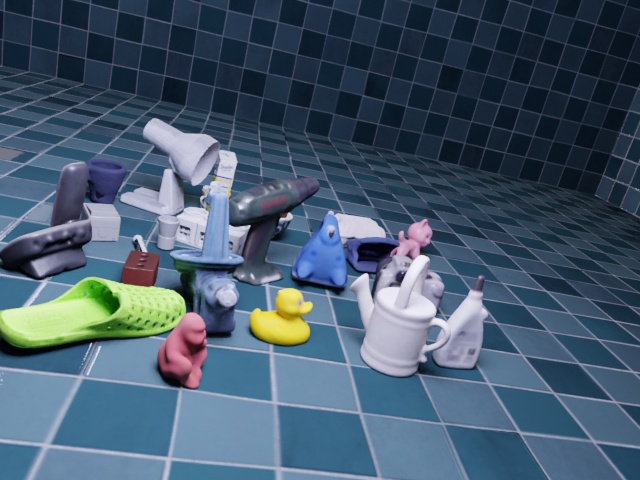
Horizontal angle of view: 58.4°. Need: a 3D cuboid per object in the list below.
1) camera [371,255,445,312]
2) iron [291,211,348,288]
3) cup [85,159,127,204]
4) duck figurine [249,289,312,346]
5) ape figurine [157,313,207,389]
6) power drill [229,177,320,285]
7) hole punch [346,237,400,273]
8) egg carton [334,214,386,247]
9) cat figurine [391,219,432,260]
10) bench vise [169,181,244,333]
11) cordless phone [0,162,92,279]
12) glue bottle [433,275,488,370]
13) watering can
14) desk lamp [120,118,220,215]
[{"bbox_3d":[0.177,0.081,1.205,0.143,0.101,0.136,11,19,-10],"label":"camera"},{"bbox_3d":[0.011,0.004,1.241,0.118,0.141,0.258,12,19,-4],"label":"iron"},{"bbox_3d":[-0.511,-0.131,1.324,0.091,0.095,0.118,27,23,34],"label":"cup"},{"bbox_3d":[-0.061,0.120,0.946,0.105,0.086,0.077,9,20,-15],"label":"duck figurine"},{"bbox_3d":[-0.181,0.144,0.783,0.076,0.092,0.078,23,21,24],"label":"ape figurine"},{"bbox_3d":[-0.100,-0.023,1.137,0.075,0.208,0.230,27,23,33],"label":"power drill"},{"bbox_3d":[0.118,0.021,1.349,0.109,0.091,0.100,5,21,-24],"label":"hole punch"},{"bbox_3d":[0.092,-0.018,1.473,0.151,0.069,0.107,7,20,-20],"label":"egg carton"},{"bbox_3d":[0.237,-0.002,1.458,0.128,0.118,0.067,-4,26,-42],"label":"cat figurine"},{"bbox_3d":[-0.161,0.028,0.930,0.122,0.220,0.206,-5,27,-44],"label":"bench vise"},{"bbox_3d":[-0.455,-0.041,0.969,0.094,0.185,0.148,19,20,15],"label":"cordless phone"},{"bbox_3d":[0.251,0.139,0.980,0.078,0.173,0.037,8,20,-16],"label":"glue bottle"},{"bbox_3d":[0.129,0.113,0.935,0.173,0.194,0.101,15,19,2],"label":"watering can"},{"bbox_3d":[-0.354,-0.170,1.363,0.203,0.213,0.118,17,19,9],"label":"desk lamp"}]
